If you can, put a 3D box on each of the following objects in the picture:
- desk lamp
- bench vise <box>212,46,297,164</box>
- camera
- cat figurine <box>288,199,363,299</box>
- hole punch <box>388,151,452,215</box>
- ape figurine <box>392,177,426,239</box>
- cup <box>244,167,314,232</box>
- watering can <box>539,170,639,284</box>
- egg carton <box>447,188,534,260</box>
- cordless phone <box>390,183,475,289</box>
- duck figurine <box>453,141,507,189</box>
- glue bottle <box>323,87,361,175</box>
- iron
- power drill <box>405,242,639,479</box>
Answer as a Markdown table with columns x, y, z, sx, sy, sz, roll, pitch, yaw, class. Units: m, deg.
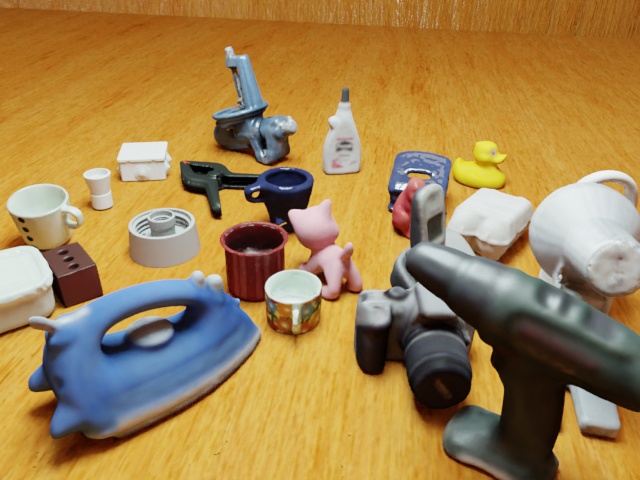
| x | y | z | sx | sy | sz | roll | pitch | yaw | class |
| --- | --- | --- | --- | --- | --- | --- | --- | --- | --- |
| 0.291 | 0.063 | 0.629 | 0.117 | 0.214 | 0.203 | 7 | 31 | 10 | desk lamp |
| -0.132 | -0.281 | 1.188 | 0.207 | 0.220 | 0.121 | 10 | 32 | 14 | bench vise |
| 0.113 | 0.113 | 0.647 | 0.143 | 0.101 | 0.136 | 1 | 31 | 0 | camera |
| 0.007 | 0.003 | 0.812 | 0.067 | 0.118 | 0.127 | -18 | 36 | -29 | cat figurine |
| 0.179 | -0.101 | 1.022 | 0.108 | 0.091 | 0.101 | 9 | 31 | 12 | hole punch |
| 0.155 | -0.059 | 0.949 | 0.078 | 0.092 | 0.076 | -8 | 32 | -16 | ape figurine |
| -0.067 | -0.059 | 0.936 | 0.118 | 0.095 | 0.091 | -16 | 35 | -27 | cup |
| 0.356 | -0.007 | 0.769 | 0.101 | 0.194 | 0.172 | -9 | 32 | -17 | watering can |
| 0.277 | -0.029 | 0.926 | 0.107 | 0.069 | 0.151 | 22 | 36 | 30 | egg carton |
| 0.160 | 0.005 | 0.749 | 0.093 | 0.185 | 0.148 | 23 | 37 | 32 | cordless phone |
| 0.315 | -0.153 | 1.121 | 0.104 | 0.086 | 0.078 | 13 | 33 | 20 | duck figurine |
| 0.045 | -0.215 | 1.129 | 0.078 | 0.173 | 0.037 | -8 | 32 | -15 | glue bottle |
| -0.176 | 0.099 | 0.619 | 0.259 | 0.141 | 0.118 | -21 | 37 | -33 | iron |
| 0.175 | 0.121 | 0.530 | 0.228 | 0.208 | 0.076 | 17 | 34 | 25 | power drill |
